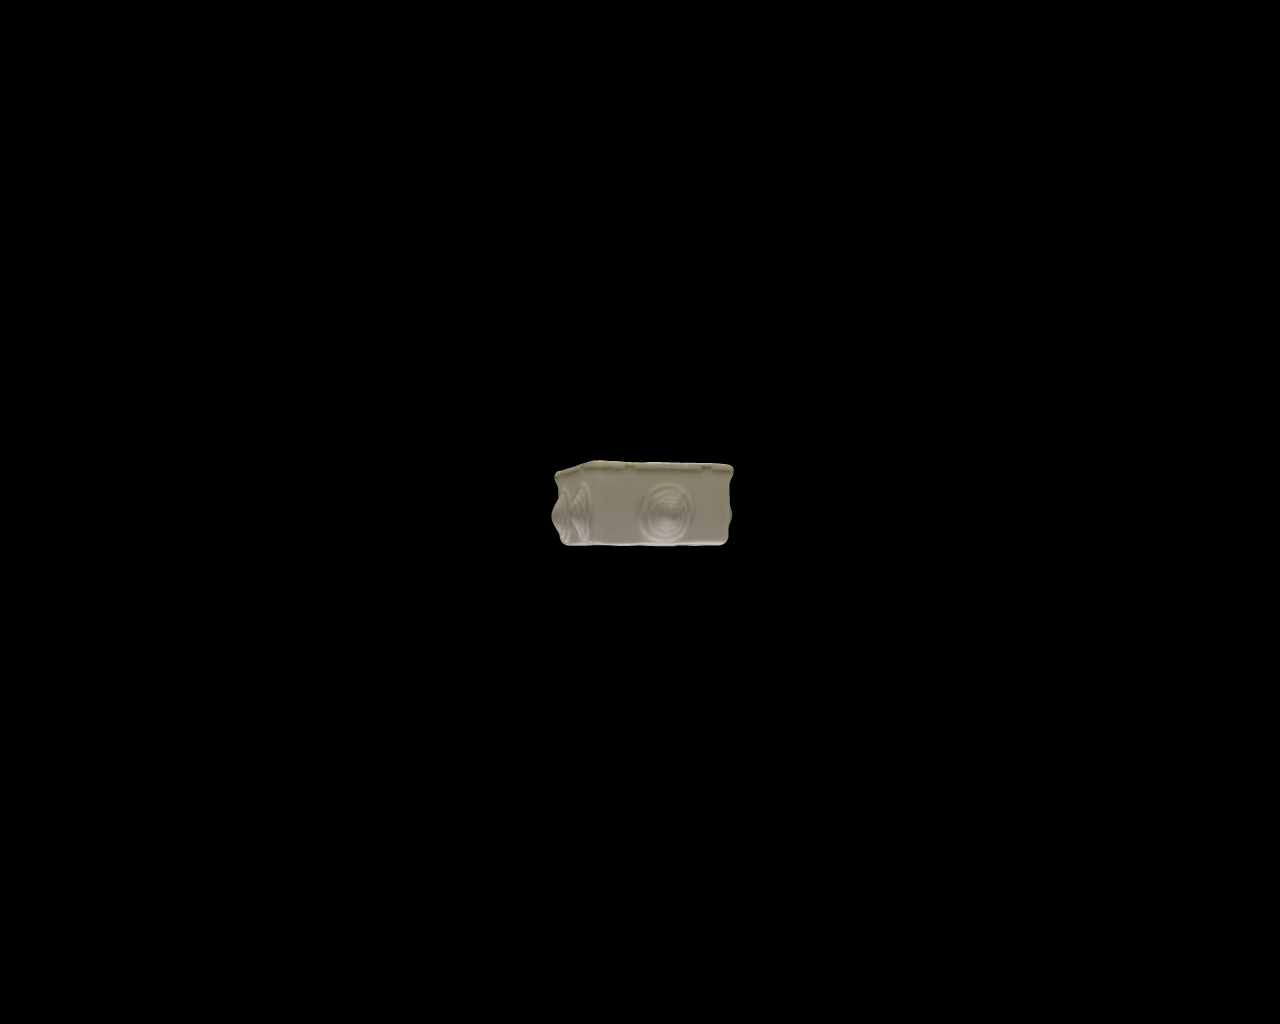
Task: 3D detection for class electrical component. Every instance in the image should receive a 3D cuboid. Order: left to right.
[{"bbox_3d":[0.001,-0.003,0.650,0.100,0.048,0.099,1,-2,-19],"label":"electrical component"}]
